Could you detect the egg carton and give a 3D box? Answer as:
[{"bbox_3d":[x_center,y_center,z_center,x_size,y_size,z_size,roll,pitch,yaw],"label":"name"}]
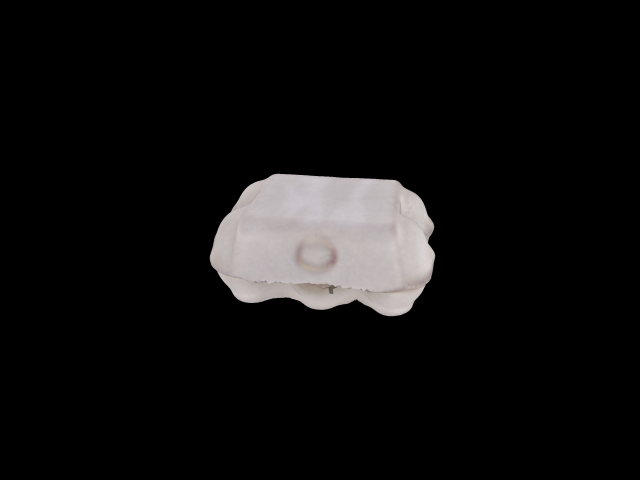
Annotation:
[{"bbox_3d":[0.004,0.001,0.400,0.150,0.069,0.107,4,28,7],"label":"egg carton"}]
